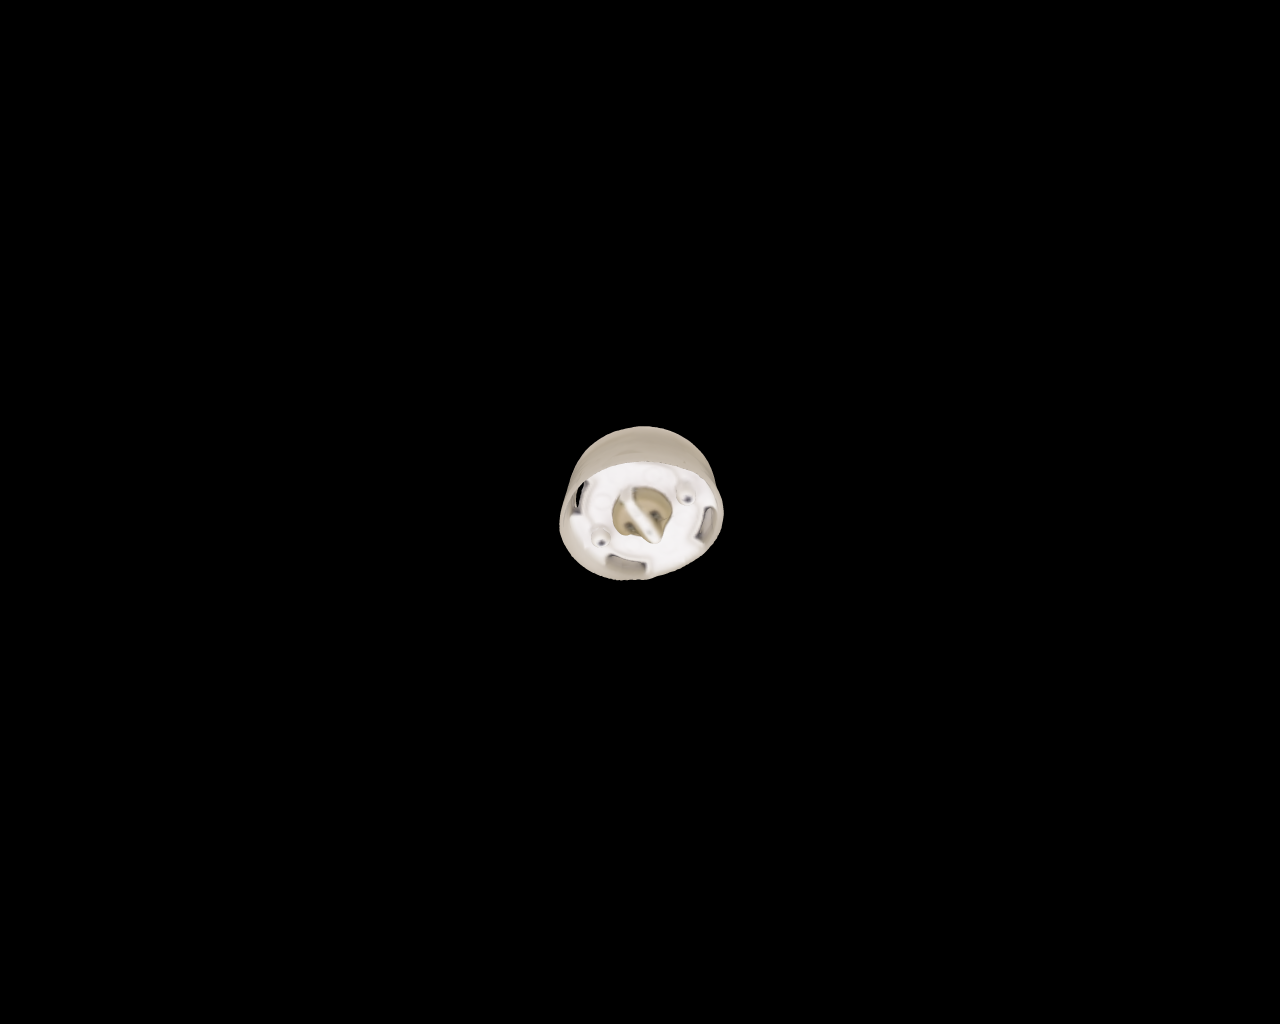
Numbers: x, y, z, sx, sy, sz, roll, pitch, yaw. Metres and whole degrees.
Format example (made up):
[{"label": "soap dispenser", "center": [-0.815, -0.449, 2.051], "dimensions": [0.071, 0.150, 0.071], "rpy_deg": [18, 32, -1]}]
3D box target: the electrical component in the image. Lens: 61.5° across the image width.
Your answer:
[{"label": "electrical component", "center": [0.001, -0.003, 0.650], "dimensions": [0.099, 0.099, 0.064], "rpy_deg": [0, 32, 0]}]
